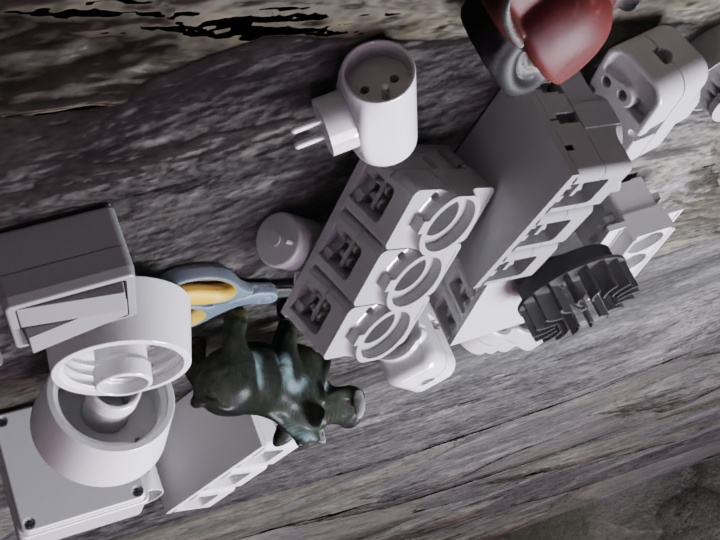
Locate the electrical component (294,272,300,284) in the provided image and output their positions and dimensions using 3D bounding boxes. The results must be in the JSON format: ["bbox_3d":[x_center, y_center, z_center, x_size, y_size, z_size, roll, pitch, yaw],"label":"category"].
[{"bbox_3d":[0.000,0.000,0.865,0.079,0.044,0.077,-39,154,32],"label":"electrical component"}]

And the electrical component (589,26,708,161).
[{"bbox_3d":[0.197,-0.122,0.755,0.059,0.053,0.095,-28,160,-26],"label":"electrical component"}]

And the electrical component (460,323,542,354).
[{"bbox_3d":[0.144,0.064,1.144,0.138,0.052,0.074,1,148,-46],"label":"electrical component"}]

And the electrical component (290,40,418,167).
[{"bbox_3d":[-0.004,-0.093,0.649,0.079,0.044,0.077,-21,158,-5],"label":"electrical component"}]

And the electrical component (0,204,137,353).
[{"bbox_3d":[-0.192,0.009,0.675,0.096,0.061,0.061,-16,157,-18],"label":"electrical component"}]

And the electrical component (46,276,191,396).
[{"bbox_3d":[-0.173,0.055,0.773,0.108,0.060,0.108,-10,154,-5],"label":"electrical component"}]

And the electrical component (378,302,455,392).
[{"bbox_3d":[0.039,0.057,0.966,0.054,0.095,0.059,-31,157,17],"label":"electrical component"}]

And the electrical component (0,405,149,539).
[{"bbox_3d":[-0.248,0.167,0.914,0.109,0.108,0.056,-13,158,-24],"label":"electrical component"}]

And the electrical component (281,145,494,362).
[{"bbox_3d":[0.021,-0.011,0.769,0.089,0.061,0.150,-7,134,-47],"label":"electrical component"}]

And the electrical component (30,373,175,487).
[{"bbox_3d":[-0.196,0.106,0.835,0.108,0.108,0.060,-9,148,-33],"label":"electrical component"}]

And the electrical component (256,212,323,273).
[{"bbox_3d":[-0.042,-0.018,0.789,0.040,0.040,0.078,-34,156,24],"label":"electrical component"}]

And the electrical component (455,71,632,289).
[{"bbox_3d":[0.121,-0.065,0.776,0.062,0.089,0.150,-11,155,-29],"label":"electrical component"}]

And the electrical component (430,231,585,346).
[{"bbox_3d":[0.125,0.000,0.966,0.089,0.061,0.150,-16,157,-18],"label":"electrical component"}]

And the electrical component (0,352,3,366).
[{"bbox_3d":[-0.281,0.073,0.755,0.062,0.043,0.043,-28,158,9],"label":"electrical component"}]

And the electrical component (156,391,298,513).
[{"bbox_3d":[-0.134,0.161,1.039,0.150,0.089,0.062,-38,154,31],"label":"electrical component"}]

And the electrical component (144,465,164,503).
[{"bbox_3d":[-0.235,0.188,1.017,0.079,0.077,0.043,-21,158,-5],"label":"electrical component"}]

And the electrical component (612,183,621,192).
[{"bbox_3d":[0.173,-0.075,0.873,0.065,0.044,0.044,-18,158,-1],"label":"electrical component"}]

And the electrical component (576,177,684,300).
[{"bbox_3d":[0.239,-0.030,1.009,0.079,0.063,0.121,-16,157,-17],"label":"electrical component"}]
